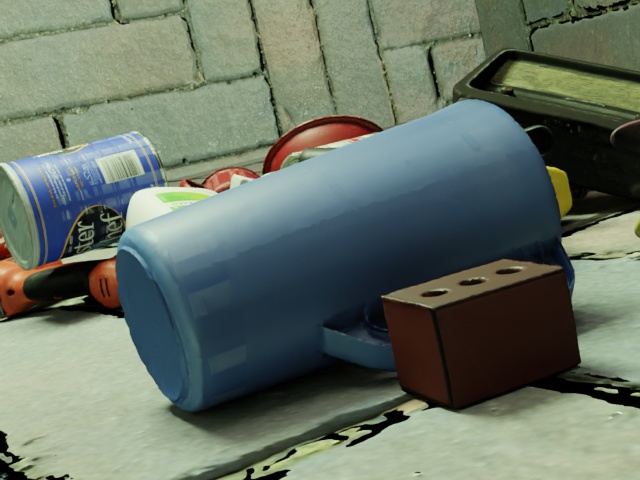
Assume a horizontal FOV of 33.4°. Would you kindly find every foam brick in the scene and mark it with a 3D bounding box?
[{"bbox_3d":[0.080,0.044,0.525,0.078,0.051,0.053,-15,9,-23],"label":"foam brick"}]

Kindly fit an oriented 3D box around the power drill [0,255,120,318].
[{"bbox_3d":[-0.225,0.029,1.083,0.188,0.057,0.184,-9,9,24],"label":"power drill"}]

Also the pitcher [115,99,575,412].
[{"bbox_3d":[0.016,0.015,0.618,0.242,0.145,0.149,-20,-2,-25],"label":"pitcher"}]

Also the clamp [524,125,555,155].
[{"bbox_3d":[0.115,-0.061,0.913,0.120,0.039,0.172,-27,17,-29],"label":"clamp"}]

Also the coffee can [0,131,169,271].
[{"bbox_3d":[-0.228,-0.039,1.018,0.140,0.103,0.103,-18,10,-30],"label":"coffee can"}]

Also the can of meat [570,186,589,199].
[{"bbox_3d":[0.202,-0.058,1.063,0.083,0.057,0.102,-17,9,-19],"label":"can of meat"}]

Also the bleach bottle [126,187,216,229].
[{"bbox_3d":[-0.080,0.009,0.908,0.102,0.068,0.251,1,12,-30],"label":"bleach bottle"}]

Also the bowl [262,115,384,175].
[{"bbox_3d":[0.015,-0.072,1.270,0.162,0.162,0.055,-12,52,-3],"label":"bowl"}]

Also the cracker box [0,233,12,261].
[{"bbox_3d":[-0.372,0.007,1.211,0.163,0.072,0.214,-18,-8,-41],"label":"cracker box"}]

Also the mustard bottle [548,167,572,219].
[{"bbox_3d":[0.132,-0.033,0.983,0.096,0.058,0.192,-19,10,-30],"label":"mustard bottle"}]

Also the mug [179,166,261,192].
[{"bbox_3d":[-0.108,-0.040,1.234,0.117,0.093,0.081,28,7,-12],"label":"mug"}]

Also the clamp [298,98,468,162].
[{"bbox_3d":[0.090,-0.067,0.844,0.164,0.036,0.210,-23,22,-15],"label":"clamp"}]

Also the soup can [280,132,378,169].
[{"bbox_3d":[0.021,-0.059,1.002,0.102,0.068,0.069,-17,9,-36],"label":"soup can"}]

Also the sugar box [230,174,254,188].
[{"bbox_3d":[0.016,-0.014,0.840,0.176,0.048,0.093,9,4,-9],"label":"sugar box"}]
